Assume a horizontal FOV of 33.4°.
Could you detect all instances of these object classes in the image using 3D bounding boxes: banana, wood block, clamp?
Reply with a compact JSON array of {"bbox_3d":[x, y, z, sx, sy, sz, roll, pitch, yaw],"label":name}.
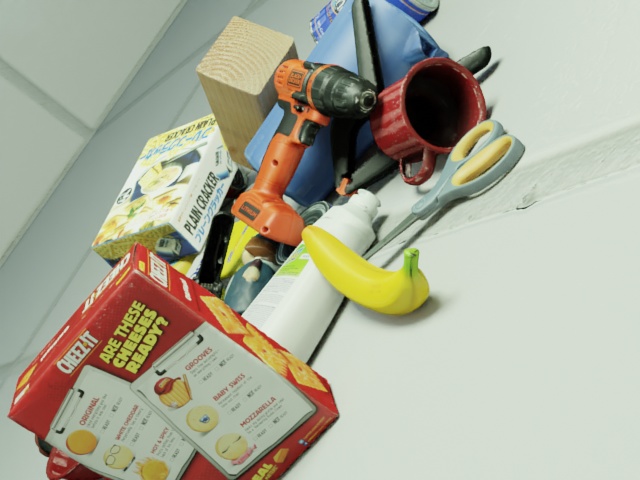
[{"bbox_3d":[0.043,0.028,0.924,0.037,0.069,0.198,-15,12,-26],"label":"banana"},{"bbox_3d":[-0.074,-0.171,1.339,0.090,0.090,0.206,-59,-20,-20],"label":"wood block"},{"bbox_3d":[0.077,-0.139,1.116,0.036,0.165,0.210,7,-77,-65],"label":"clamp"},{"bbox_3d":[-0.125,0.046,1.195,0.172,0.039,0.120,128,159,-64],"label":"clamp"}]

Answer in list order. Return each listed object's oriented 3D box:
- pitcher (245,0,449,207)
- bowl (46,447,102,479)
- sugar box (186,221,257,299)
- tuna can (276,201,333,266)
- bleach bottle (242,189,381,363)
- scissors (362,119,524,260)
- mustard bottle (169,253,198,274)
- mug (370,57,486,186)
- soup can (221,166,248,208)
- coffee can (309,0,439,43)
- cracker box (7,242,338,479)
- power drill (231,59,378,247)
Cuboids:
[{"bbox_3d":[0.021,-0.164,1.230,0.243,0.145,0.149,-52,-9,8],"label":"pitcher"},{"bbox_3d":[-0.248,0.223,1.244,0.162,0.055,0.162,-44,21,21],"label":"bowl"},{"bbox_3d":[-0.103,0.022,1.293,0.177,0.048,0.093,-15,42,57],"label":"sugar box"},{"bbox_3d":[-0.007,0.001,1.129,0.086,0.033,0.086,-42,25,24],"label":"tuna can"},{"bbox_3d":[-0.016,0.055,1.020,0.250,0.068,0.103,-54,24,-17],"label":"bleach bottle"},{"bbox_3d":[0.102,-0.044,0.979,0.202,0.016,0.096,-33,27,31],"label":"scissors"},{"bbox_3d":[-0.186,0.037,1.431,0.096,0.058,0.191,-36,24,33],"label":"mustard bottle"},{"bbox_3d":[0.099,-0.109,1.031,0.082,0.093,0.117,162,116,-65],"label":"mug"},{"bbox_3d":[-0.164,-0.074,1.566,0.102,0.068,0.068,-39,23,29],"label":"soup can"},{"bbox_3d":[0.070,-0.296,1.390,0.140,0.102,0.102,-40,22,31],"label":"coffee can"},{"bbox_3d":[-0.118,0.129,0.882,0.164,0.213,0.072,-48,20,11],"label":"cracker box"},{"bbox_3d":[-0.017,-0.091,1.095,0.185,0.057,0.188,31,101,62],"label":"power drill"}]
